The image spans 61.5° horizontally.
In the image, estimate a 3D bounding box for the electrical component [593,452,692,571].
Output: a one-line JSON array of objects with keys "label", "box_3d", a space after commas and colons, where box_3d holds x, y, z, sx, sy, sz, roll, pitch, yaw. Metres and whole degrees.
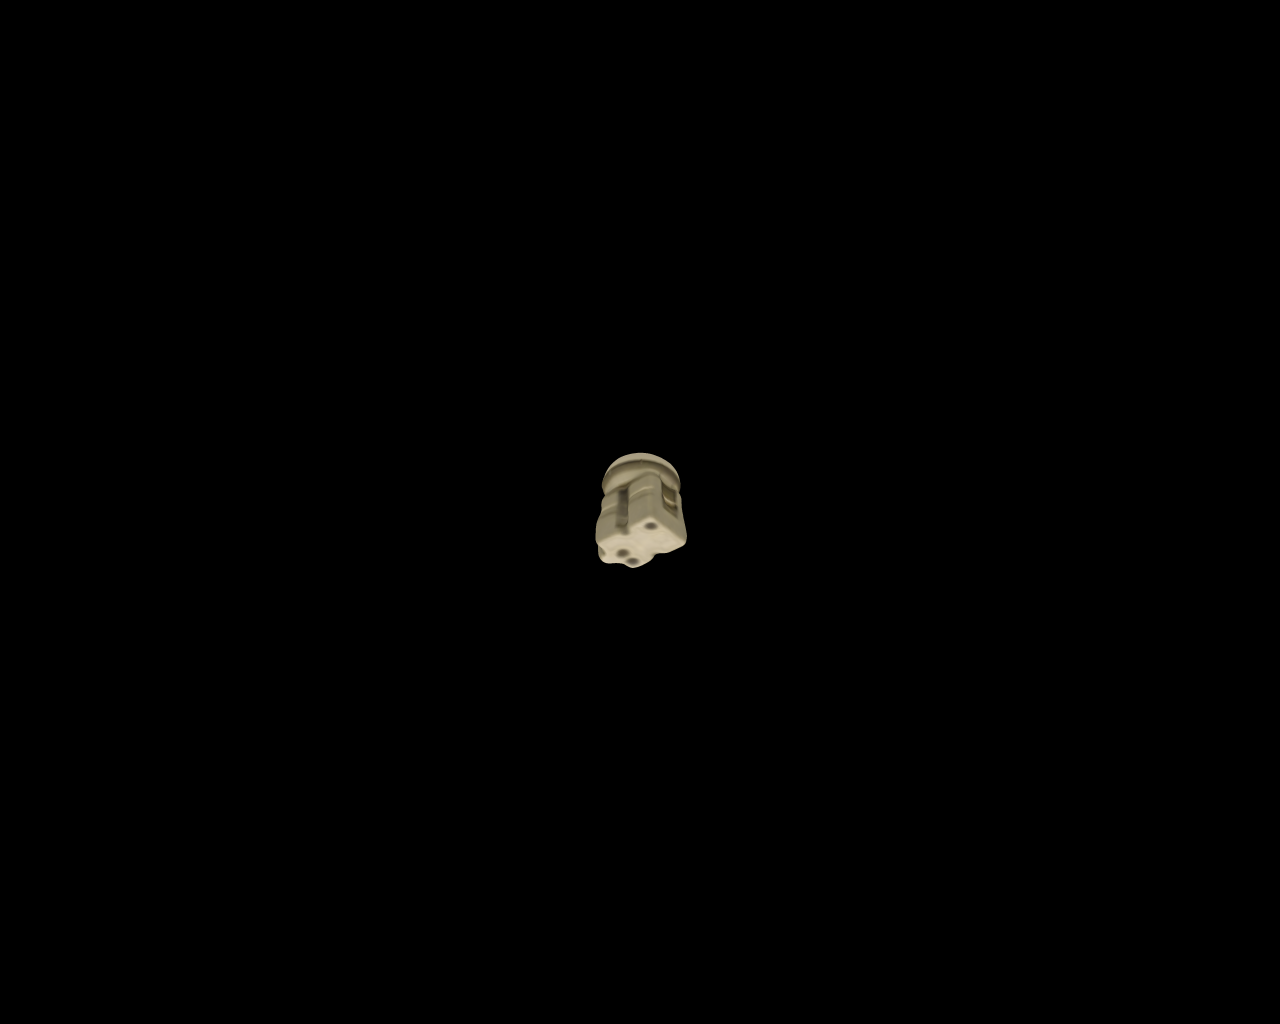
[{"label": "electrical component", "box_3d": [0.001, -0.003, 0.650, 0.066, 0.055, 0.048, -25, -45, 28]}]
